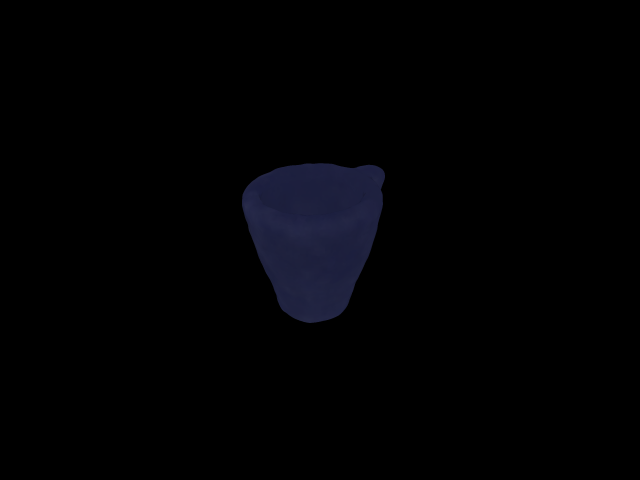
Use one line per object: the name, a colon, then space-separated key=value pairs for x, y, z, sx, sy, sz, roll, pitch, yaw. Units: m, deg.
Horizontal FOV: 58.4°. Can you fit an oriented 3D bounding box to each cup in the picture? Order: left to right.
cup: x=0.004 y=0.001 z=0.400 sx=0.091 sy=0.095 sz=0.118 roll=24 pitch=38 yaw=35
